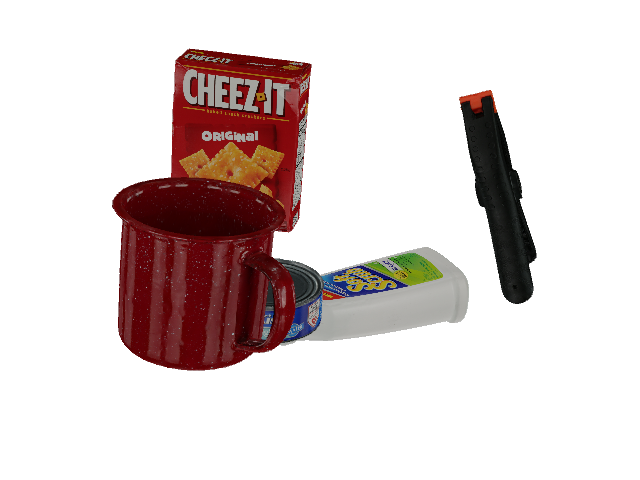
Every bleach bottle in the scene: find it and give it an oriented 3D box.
[{"bbox_3d":[0.034,0.072,1.181,0.250,0.068,0.103,-12,32,-25],"label":"bleach bottle"}]

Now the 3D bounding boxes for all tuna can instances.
[{"bbox_3d":[-0.041,0.047,0.837,0.086,0.034,0.086,2,24,-1],"label":"tuna can"}]

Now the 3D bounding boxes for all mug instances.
[{"bbox_3d":[-0.060,0.022,0.582,0.117,0.081,0.093,22,26,33],"label":"mug"}]

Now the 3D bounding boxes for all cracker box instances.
[{"bbox_3d":[-0.104,-0.125,1.364,0.164,0.214,0.072,8,24,7],"label":"cracker box"}]

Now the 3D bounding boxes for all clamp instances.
[{"bbox_3d":[0.147,-0.034,0.874,0.039,0.171,0.120,-17,20,11],"label":"clamp"}]
